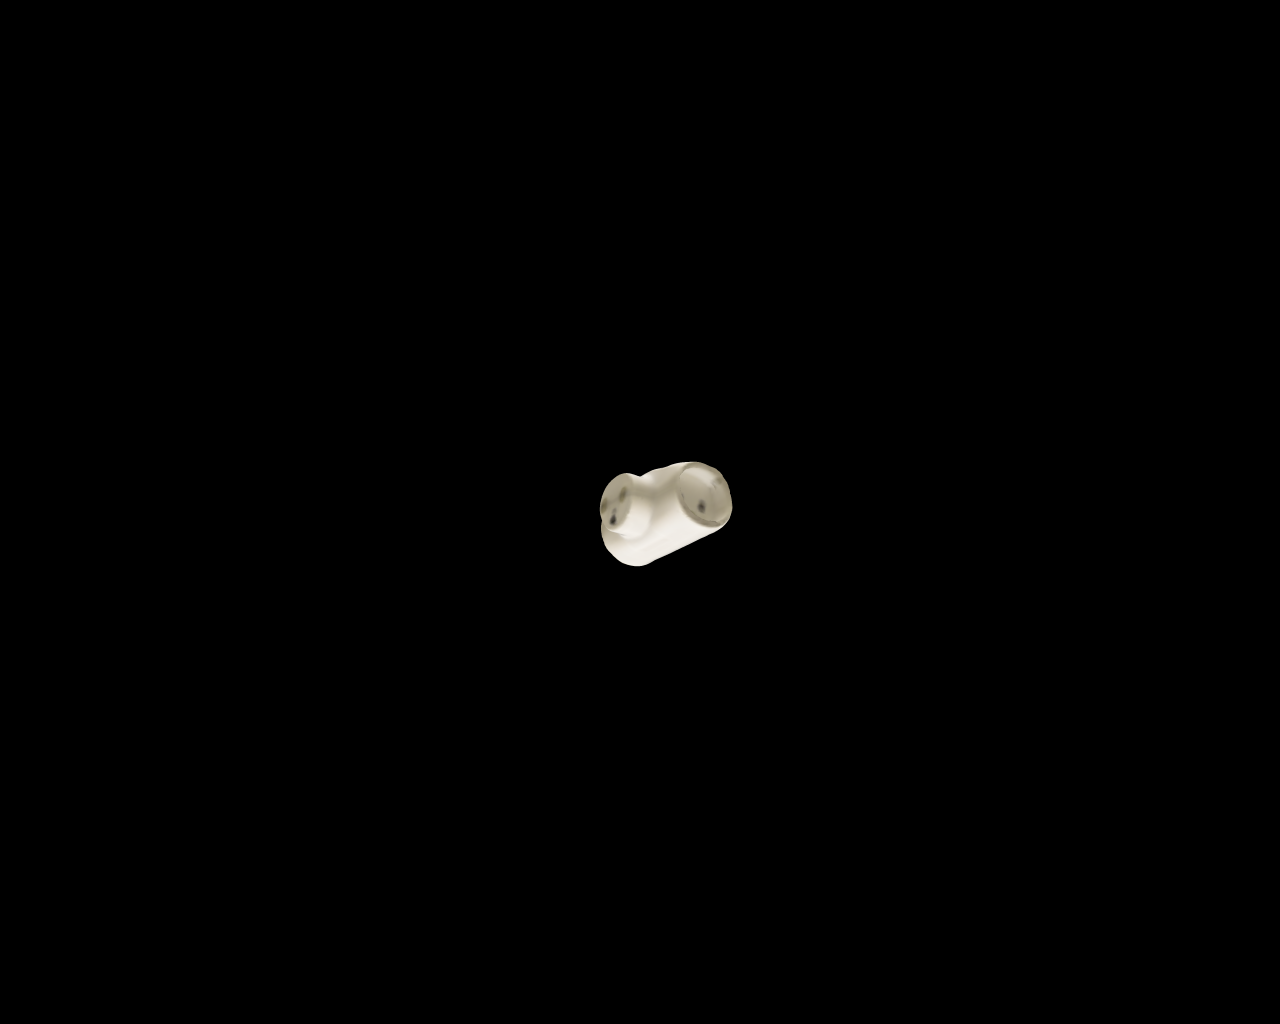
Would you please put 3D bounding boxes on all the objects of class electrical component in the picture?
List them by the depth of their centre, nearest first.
[{"bbox_3d":[0.001,-0.003,0.650,0.079,0.043,0.077,17,-29,-32],"label":"electrical component"}]
